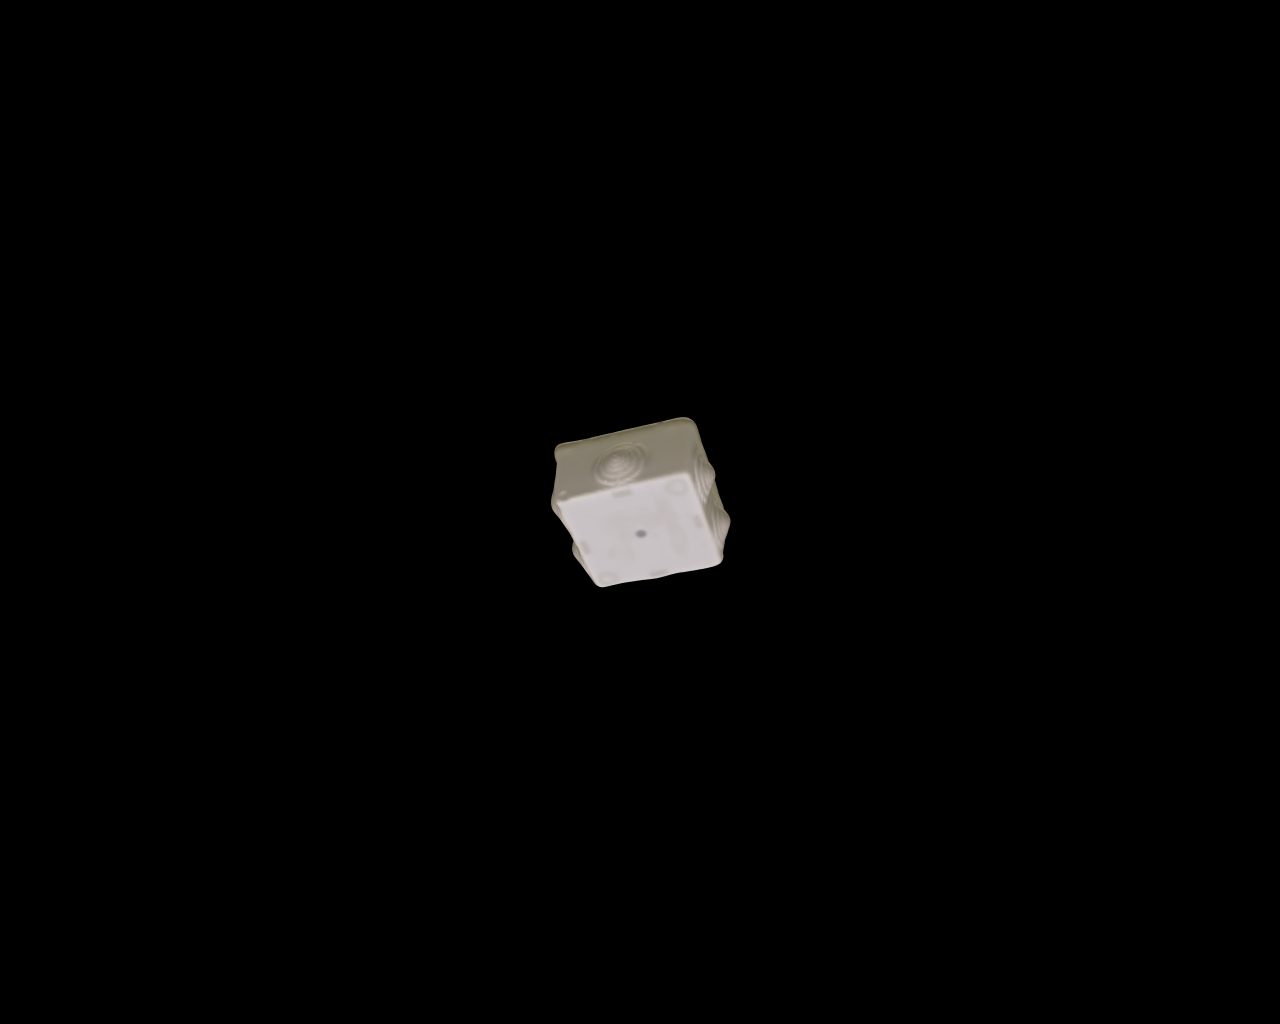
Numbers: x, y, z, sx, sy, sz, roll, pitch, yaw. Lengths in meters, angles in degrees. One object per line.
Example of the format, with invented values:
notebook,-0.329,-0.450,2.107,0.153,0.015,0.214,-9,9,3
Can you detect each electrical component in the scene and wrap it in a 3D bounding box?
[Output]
electrical component,0.001,-0.003,0.650,0.100,0.048,0.099,-11,-47,11
